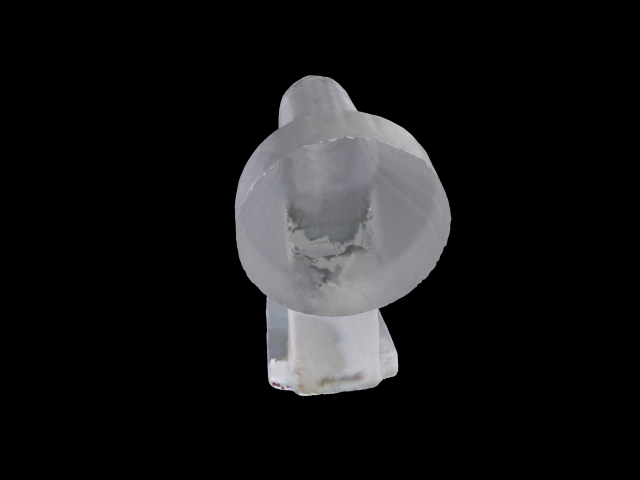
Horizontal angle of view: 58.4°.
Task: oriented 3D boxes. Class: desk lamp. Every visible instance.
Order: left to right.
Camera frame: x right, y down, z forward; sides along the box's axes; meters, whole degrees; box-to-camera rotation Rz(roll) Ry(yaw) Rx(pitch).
[{"bbox_3d":[0.004,0.001,0.400,0.118,0.214,0.203,-3,22,-7],"label":"desk lamp"}]
